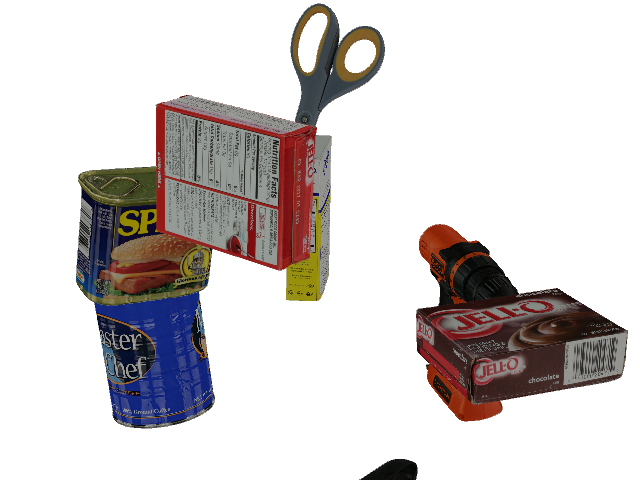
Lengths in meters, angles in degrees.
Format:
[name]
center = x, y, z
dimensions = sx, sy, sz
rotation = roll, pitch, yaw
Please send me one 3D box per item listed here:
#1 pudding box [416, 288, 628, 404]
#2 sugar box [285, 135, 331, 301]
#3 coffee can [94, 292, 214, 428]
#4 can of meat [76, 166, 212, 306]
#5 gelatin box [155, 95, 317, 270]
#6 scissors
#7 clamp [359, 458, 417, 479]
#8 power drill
[pudding box]
center = 0.131, 0.068, 0.710
dimensions = 0.113, 0.039, 0.090
rotation = -5, 18, -17
[sugar box]
center = -0.014, -0.027, 1.240
dimensions = 0.048, 0.176, 0.093
rotation = 2, 21, 8
[coffee can]
center = -0.162, 0.097, 1.039
dimensions = 0.103, 0.140, 0.103
rotation = -6, 14, 1
[can of meat]
center = -0.125, -0.004, 0.774
dimensions = 0.101, 0.084, 0.058
rotation = -6, 27, -33
[gelatin box]
center = -0.045, -0.032, 0.561
dimensions = 0.089, 0.073, 0.030
rotation = 16, 26, 30
[scissors]
center = 0.006, -0.116, 0.975
dimensions = 0.096, 0.202, 0.016
rotation = 4, -4, 12
[clamp]
center = -0.023, 0.196, 0.645
dimensions = 0.210, 0.036, 0.164
rotation = -4, 28, 3
[power drill]
center = 0.158, 0.093, 1.130
dimensions = 0.057, 0.188, 0.184
rotation = -8, 24, -13
